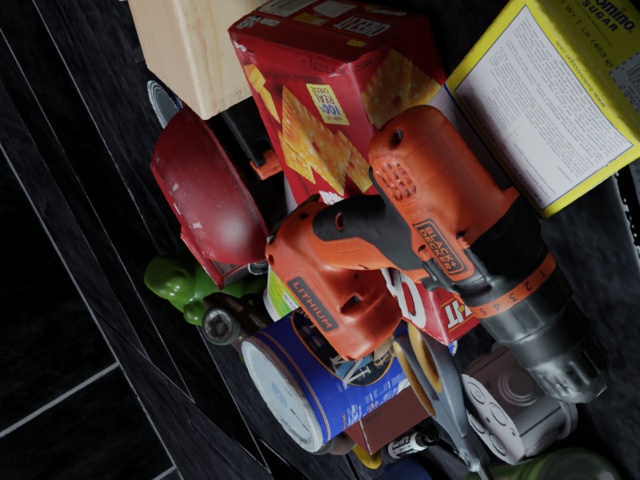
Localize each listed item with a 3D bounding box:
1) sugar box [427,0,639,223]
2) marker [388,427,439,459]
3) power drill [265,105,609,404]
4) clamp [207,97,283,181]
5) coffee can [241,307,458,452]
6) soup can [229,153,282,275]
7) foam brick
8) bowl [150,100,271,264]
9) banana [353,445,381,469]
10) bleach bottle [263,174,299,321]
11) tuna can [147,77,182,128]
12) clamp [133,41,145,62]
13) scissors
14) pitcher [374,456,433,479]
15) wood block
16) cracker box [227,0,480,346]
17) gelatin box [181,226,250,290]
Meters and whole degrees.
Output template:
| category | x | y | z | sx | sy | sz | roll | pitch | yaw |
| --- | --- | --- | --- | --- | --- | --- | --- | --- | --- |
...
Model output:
| category | x | y | z | sx | sy | sz | roll | pitch | yaw |
| --- | --- | --- | --- | --- | --- | --- | --- | --- | --- |
| sugar box | 0.111 | -0.063 | 0.543 | 0.093 | 0.048 | 0.176 | 55 | 164 | 5 |
| marker | 0.091 | 0.198 | 1.041 | 0.020 | 0.020 | 0.121 | 56 | 161 | 8 |
| power drill | 0.060 | 0.023 | 0.616 | 0.184 | 0.057 | 0.188 | 55 | 148 | -9 |
| clamp | -0.077 | -0.108 | 0.872 | 0.172 | 0.039 | 0.120 | 39 | 162 | 52 |
| coffee can | 0.023 | 0.087 | 0.848 | 0.103 | 0.140 | 0.103 | 50 | 160 | 25 |
| soup can | -0.067 | -0.027 | 1.018 | 0.102 | 0.068 | 0.068 | 52 | 160 | 22 |
| foam brick | 0.056 | 0.141 | 0.951 | 0.051 | 0.078 | 0.053 | 35 | 149 | 52 |
| bowl | -0.097 | -0.037 | 0.901 | 0.162 | 0.055 | 0.162 | 58 | 171 | 14 |
| banana | 0.046 | 0.183 | 1.103 | 0.070 | 0.037 | 0.198 | 53 | 161 | 21 |
| bleach bottle | -0.006 | 0.001 | 0.918 | 0.103 | 0.068 | 0.251 | 52 | 158 | 30 |
| tuna can | -0.141 | -0.132 | 1.094 | 0.086 | 0.033 | 0.086 | 49 | 159 | 26 |
| clamp | -0.123 | -0.183 | 0.956 | 0.165 | 0.036 | 0.210 | 40 | 155 | 24 |
| scissors | 0.103 | 0.132 | 0.729 | 0.202 | 0.016 | 0.096 | 56 | 162 | 37 |
| pitcher | 0.029 | 0.334 | 1.051 | 0.145 | 0.242 | 0.149 | 61 | 170 | 3 |
| wood block | -0.088 | -0.203 | 0.764 | 0.091 | 0.090 | 0.206 | 44 | 156 | 36 |
| cracker box | 0.032 | -0.052 | 0.719 | 0.164 | 0.072 | 0.213 | 30 | 147 | 54 |
| gelatin box | -0.083 | -0.002 | 1.062 | 0.073 | 0.089 | 0.030 | 51 | 160 | 22 |
